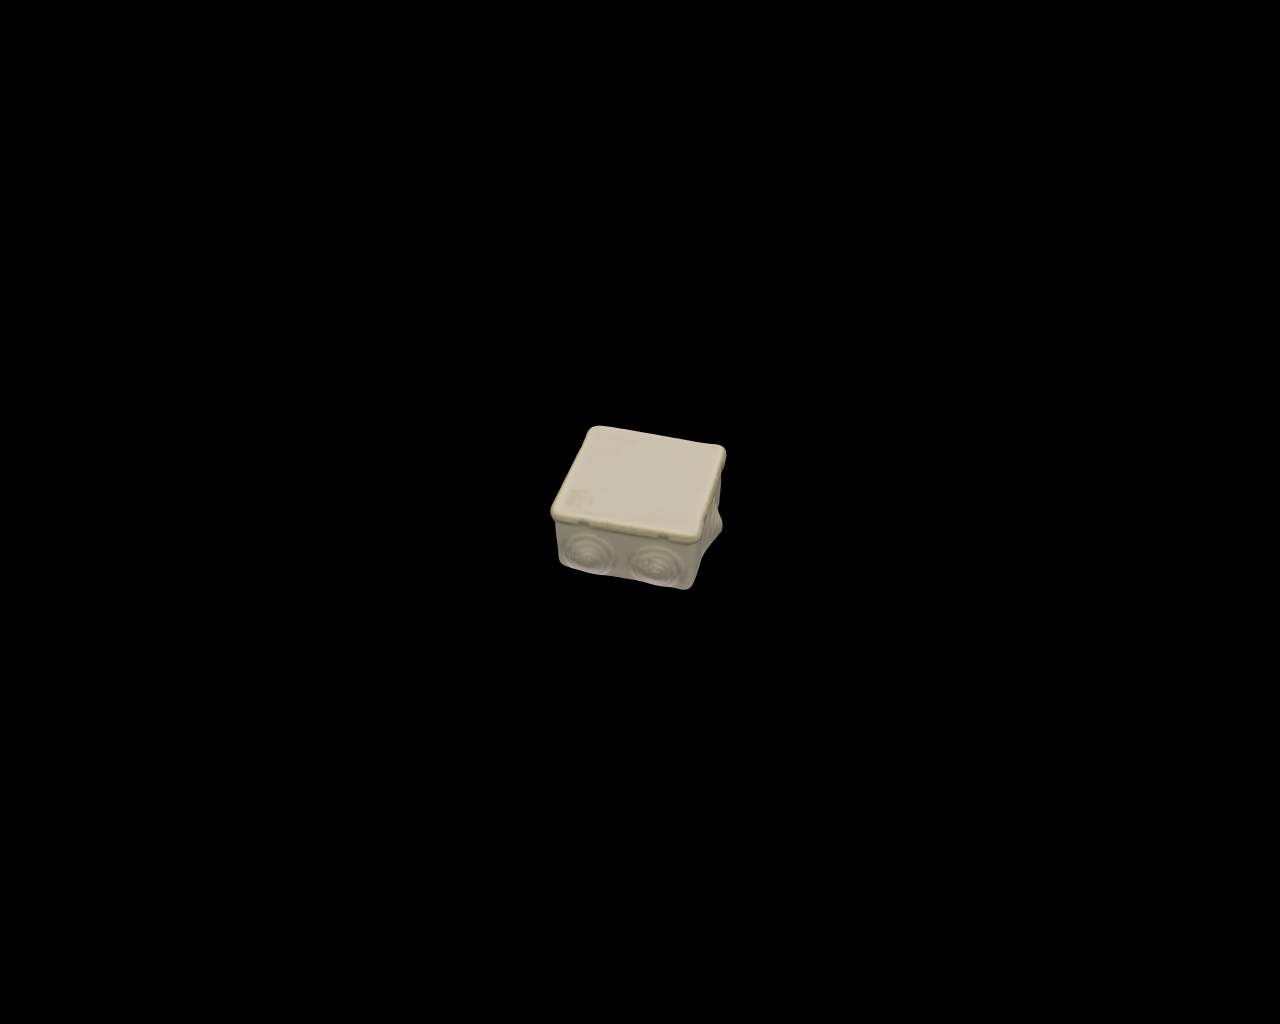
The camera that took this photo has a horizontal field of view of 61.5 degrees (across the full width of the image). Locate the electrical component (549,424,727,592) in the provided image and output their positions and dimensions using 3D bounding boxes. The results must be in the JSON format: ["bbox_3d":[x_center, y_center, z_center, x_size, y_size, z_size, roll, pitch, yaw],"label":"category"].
[{"bbox_3d":[0.001,-0.003,0.650,0.100,0.048,0.100,10,43,11],"label":"electrical component"}]
